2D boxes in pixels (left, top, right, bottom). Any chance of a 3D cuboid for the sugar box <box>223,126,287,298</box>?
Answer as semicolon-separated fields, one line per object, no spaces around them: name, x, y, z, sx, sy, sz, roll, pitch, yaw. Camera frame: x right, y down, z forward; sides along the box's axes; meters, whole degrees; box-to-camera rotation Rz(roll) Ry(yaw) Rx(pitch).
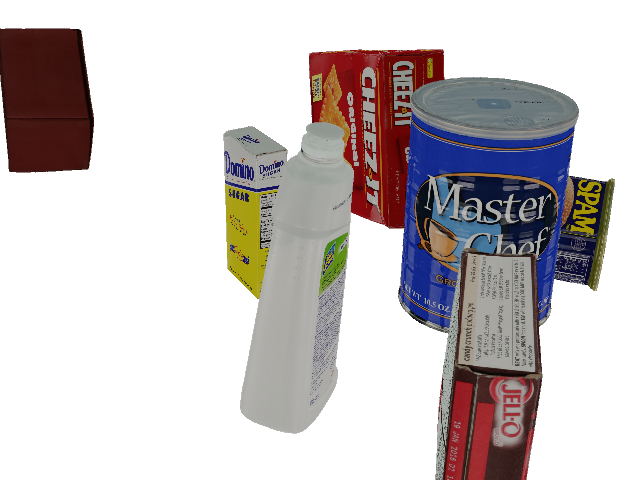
sugar box;-0.075;-0.032;1.217;0.048;0.176;0.093;-14;28;-24

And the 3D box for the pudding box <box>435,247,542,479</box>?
pudding box;0.073;0.066;0.467;0.039;0.090;0.113;6;25;5

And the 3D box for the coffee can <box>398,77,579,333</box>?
coffee can;0.105;-0.023;0.686;0.103;0.140;0.103;1;25;-1

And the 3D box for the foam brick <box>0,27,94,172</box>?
foam brick;-0.174;-0.088;0.673;0.051;0.078;0.053;-4;-34;-18

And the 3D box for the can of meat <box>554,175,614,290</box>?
can of meat;0.196;-0.013;0.893;0.084;0.057;0.102;10;44;13

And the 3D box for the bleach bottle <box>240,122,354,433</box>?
bleach bottle;-0.011;0.025;0.832;0.068;0.251;0.102;16;31;12

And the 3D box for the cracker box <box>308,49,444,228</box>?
cracker box;0.053;-0.109;1.074;0.072;0.164;0.214;-7;12;-17
